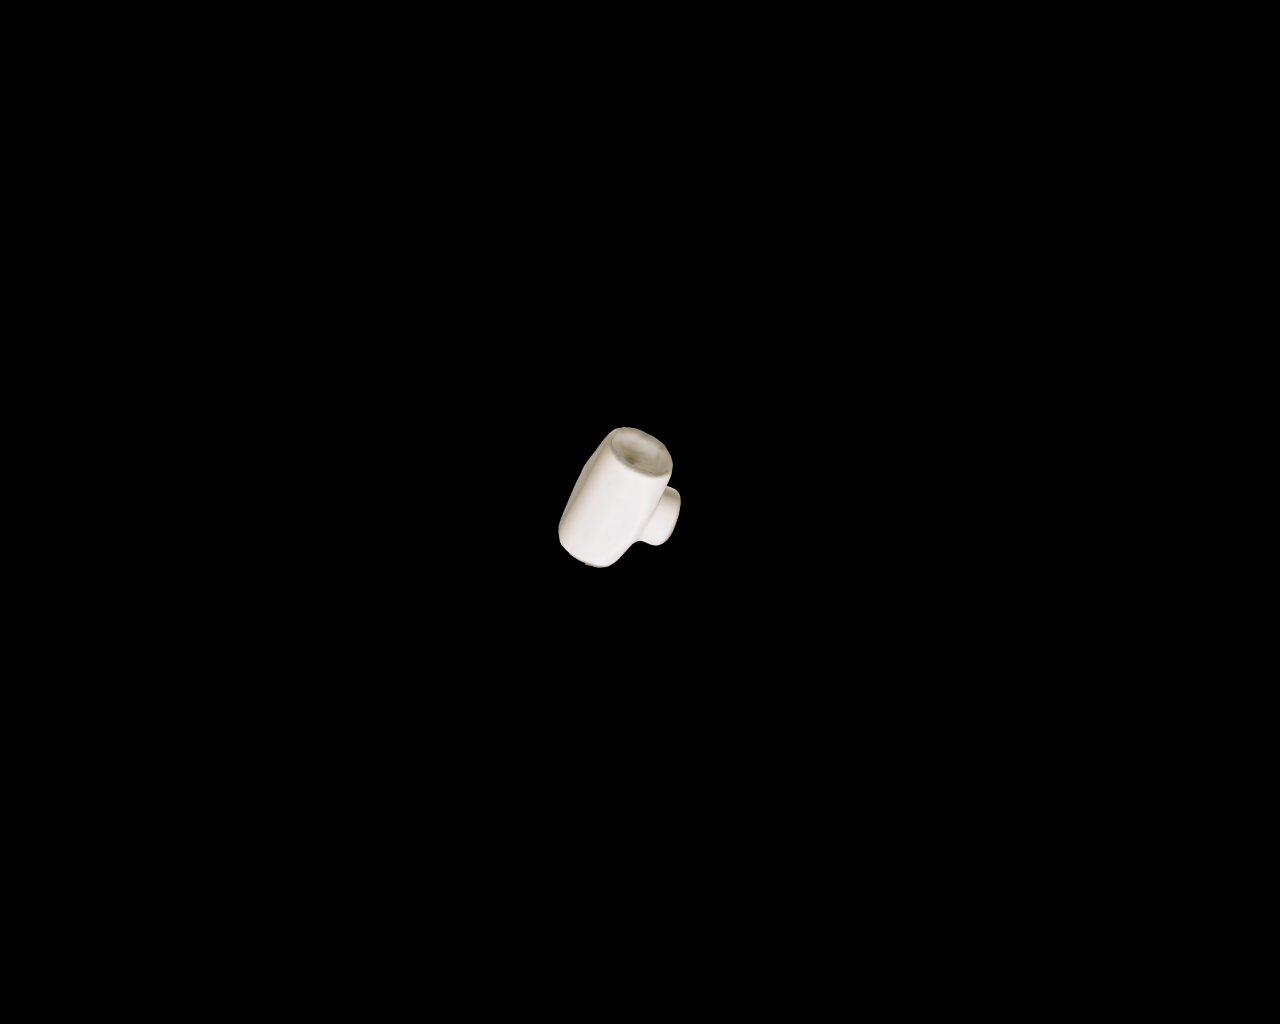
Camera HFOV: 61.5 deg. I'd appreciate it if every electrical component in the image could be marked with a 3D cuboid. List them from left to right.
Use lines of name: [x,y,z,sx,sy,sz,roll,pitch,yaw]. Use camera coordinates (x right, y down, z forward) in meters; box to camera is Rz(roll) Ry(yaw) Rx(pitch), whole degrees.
electrical component: [0.001,-0.003,0.650,0.079,0.077,0.044,21,36,-16]
